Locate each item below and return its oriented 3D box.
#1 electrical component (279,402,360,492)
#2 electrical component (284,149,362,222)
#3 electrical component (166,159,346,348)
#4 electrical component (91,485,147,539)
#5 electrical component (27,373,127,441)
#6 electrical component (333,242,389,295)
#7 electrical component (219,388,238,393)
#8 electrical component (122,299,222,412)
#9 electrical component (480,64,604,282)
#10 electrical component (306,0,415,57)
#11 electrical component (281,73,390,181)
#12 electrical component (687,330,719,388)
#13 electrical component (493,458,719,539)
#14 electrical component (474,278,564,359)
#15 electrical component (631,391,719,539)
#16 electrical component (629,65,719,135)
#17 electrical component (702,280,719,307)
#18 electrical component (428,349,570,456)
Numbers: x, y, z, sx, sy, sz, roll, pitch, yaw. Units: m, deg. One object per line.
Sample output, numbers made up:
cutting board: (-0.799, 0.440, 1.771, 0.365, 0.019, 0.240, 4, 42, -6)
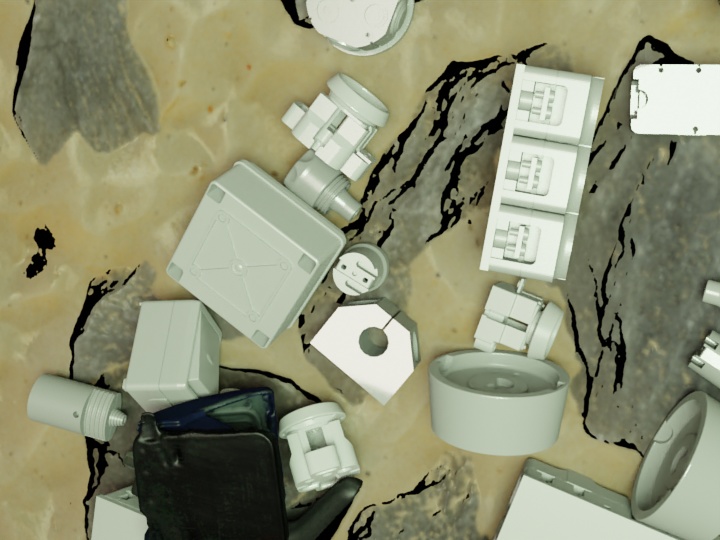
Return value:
electrical component: (-0.034, 0.144, 0.882, 0.058, 0.078, 0.057, -17, 69, -4)
electrical component: (-0.027, -0.065, 0.867, 0.062, 0.043, 0.043, 40, 103, 4)
electrical component: (-0.084, -0.012, 0.862, 0.109, 0.056, 0.108, 38, 126, 5)
electrical component: (-0.182, 0.270, 0.928, 0.089, 0.062, 0.150, 14, 101, 28)
electrical component: (-0.243, 0.121, 0.938, 0.081, 0.043, 0.043, 14, 100, 10)
electrical component: (0.000, 0.000, 0.868, 0.040, 0.046, 0.040, 2, 98, 12)
electrical component: (-0.127, 0.138, 0.913, 0.079, 0.044, 0.077, 20, 101, 6)
electrical component: (-0.148, 0.067, 0.888, 0.061, 0.061, 0.096, -2, 59, 12)
electrical component: (0.138, -0.073, 0.806, 0.062, 0.089, 0.150, 11, 99, 11)
electrical component: (0.000, -0.208, 0.838, 0.080, 0.051, 0.080, 2, 98, 12)
electrical component: (-0.014, -0.117, 0.850, 0.078, 0.058, 0.057, 40, 106, 5)
electrical component: (0.280, 0.072, 0.821, 0.046, 0.040, 0.040, 34, 103, 12)
electrical component: (0.199, 0.235, 0.848, 0.186, 0.060, 0.105, 22, 102, 9)
electrical component: (0.127, 0.041, 0.847, 0.055, 0.048, 0.066, 22, 101, 16)
electrical component: (0.257, 0.152, 0.803, 0.060, 0.108, 0.108, 28, 102, 1)
electrical component: (0.246, -0.125, 0.793, 0.089, 0.056, 0.050, 2, 98, 12)
electrical component: (0.291, 0.024, 0.810, 0.062, 0.048, 0.048, 16, 100, 17)
electrical component: (0.105, 0.107, 0.830, 0.108, 0.108, 0.060, 5, 105, 12)
